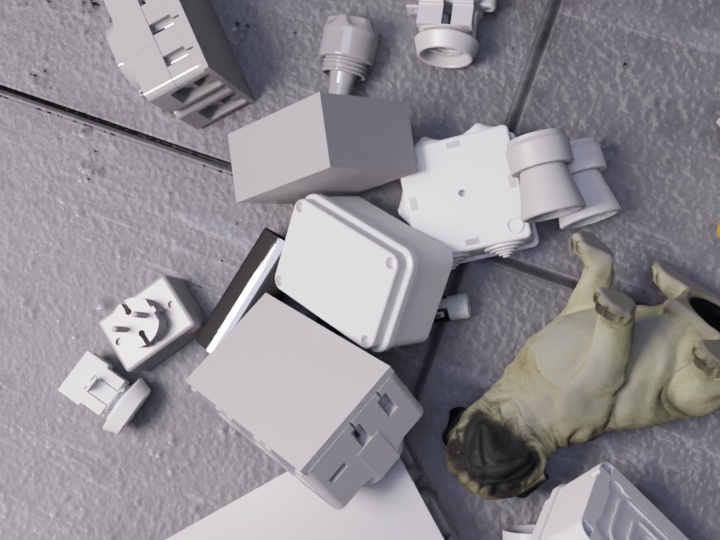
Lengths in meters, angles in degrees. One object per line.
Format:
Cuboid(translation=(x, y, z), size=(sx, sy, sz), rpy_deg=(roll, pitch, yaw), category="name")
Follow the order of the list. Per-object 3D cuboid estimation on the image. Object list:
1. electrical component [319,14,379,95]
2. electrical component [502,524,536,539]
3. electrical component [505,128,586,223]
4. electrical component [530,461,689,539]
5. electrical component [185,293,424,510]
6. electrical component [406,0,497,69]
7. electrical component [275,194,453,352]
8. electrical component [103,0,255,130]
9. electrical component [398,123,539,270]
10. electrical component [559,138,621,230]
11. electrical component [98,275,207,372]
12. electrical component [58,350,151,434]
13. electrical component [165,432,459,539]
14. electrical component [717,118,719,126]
Cuboid(translation=(-0.010, -0.160, 0.817), size=(0.043, 0.043, 0.062), rpy_deg=(11, 89, 13), category="electrical component")
Cuboid(translation=(0.123, 0.223, 0.755), size=(0.043, 0.043, 0.081), rpy_deg=(-3, 85, 12), category="electrical component")
Cuboid(translation=(0.126, -0.064, 0.736), size=(0.045, 0.045, 0.055), rpy_deg=(-14, 83, 11), category="electrical component")
Cuboid(translation=(0.172, 0.195, 0.712), size=(0.113, 0.078, 0.057), rpy_deg=(44, 127, -3), category="electrical component")
Cuboid(translation=(-0.039, 0.090, 0.751), size=(0.089, 0.061, 0.150), rpy_deg=(-48, 40, -13), category="electrical component")
Cuboid(translation=(0.067, -0.184, 0.802), size=(0.066, 0.048, 0.055), rpy_deg=(6, 79, 13), category="electrical component")
Cuboid(translation=(0.000, 0.000, 0.765), size=(0.113, 0.057, 0.078), rpy_deg=(33, 115, 37), category="electrical component")
Cuboid(translation=(-0.159, -0.208, 0.822), size=(0.060, 0.105, 0.186), rpy_deg=(-26, 80, 9), category="electrical component")
Cuboid(translation=(0.077, -0.053, 0.786), size=(0.100, 0.048, 0.099), rpy_deg=(-13, 83, 11), category="electrical component")
Cuboid(translation=(0.157, -0.062, 0.771), size=(0.045, 0.045, 0.055), rpy_deg=(-18, 81, 10), category="electrical component")
Cuboid(translation=(-0.163, 0.040, 0.816), size=(0.066, 0.077, 0.047), rpy_deg=(-35, 79, 7), category="electrical component")
Cuboid(translation=(-0.196, 0.094, 0.830), size=(0.055, 0.066, 0.048), rpy_deg=(36, 81, -2), category="electrical component")
Cuboid(translation=(-0.034, 0.198, 0.783), size=(0.186, 0.060, 0.105), rpy_deg=(-30, 80, 8), category="electrical component")
Cuboid(translation=(0.272, -0.098, 0.738), size=(0.047, 0.066, 0.076), rpy_deg=(-35, 79, 8), category="electrical component")
